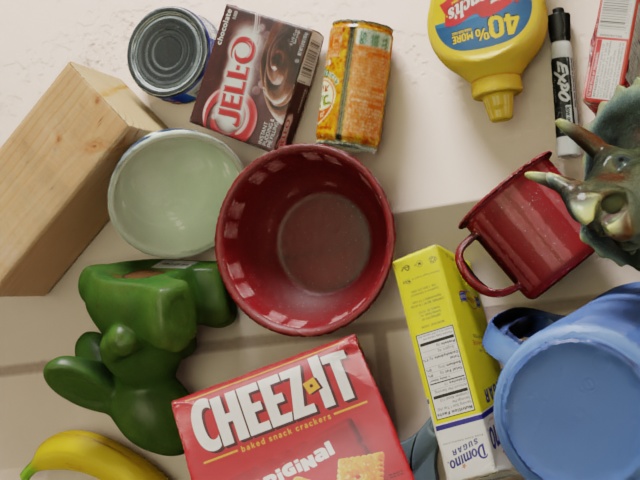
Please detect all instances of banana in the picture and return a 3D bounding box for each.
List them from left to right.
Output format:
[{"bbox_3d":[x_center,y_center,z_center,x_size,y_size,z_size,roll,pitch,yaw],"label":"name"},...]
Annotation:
[{"bbox_3d":[-0.188,0.219,0.980,0.198,0.037,0.070,17,112,23],"label":"banana"}]

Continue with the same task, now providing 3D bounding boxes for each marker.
[{"bbox_3d":[0.195,-0.127,0.855,0.020,0.020,0.121,-5,86,21],"label":"marker"}]

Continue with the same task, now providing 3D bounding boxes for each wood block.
[{"bbox_3d":[-0.243,-0.051,0.983,0.090,0.090,0.206,46,103,17],"label":"wood block"}]

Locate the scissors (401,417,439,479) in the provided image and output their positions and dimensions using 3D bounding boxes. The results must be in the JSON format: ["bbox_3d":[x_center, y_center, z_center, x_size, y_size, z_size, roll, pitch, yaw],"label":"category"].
[{"bbox_3d":[0.103,0.173,0.878,0.202,0.016,0.096,-40,76,15],"label":"scissors"}]

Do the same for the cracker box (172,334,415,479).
[{"bbox_3d":[-0.008,0.200,0.830,0.164,0.072,0.214,-20,59,-3],"label":"cracker box"}]

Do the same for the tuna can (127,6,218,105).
[{"bbox_3d":[-0.133,-0.169,0.977,0.086,0.033,0.086,-1,87,21],"label":"tuna can"}]

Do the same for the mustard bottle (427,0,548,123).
[{"bbox_3d":[0.133,-0.190,0.862,0.096,0.058,0.191,-10,84,20],"label":"mustard bottle"}]

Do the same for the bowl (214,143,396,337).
[{"bbox_3d":[-0.006,0.001,0.907,0.162,0.055,0.162,-1,87,21],"label":"bowl"}]

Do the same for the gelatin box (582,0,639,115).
[{"bbox_3d":[0.226,-0.140,0.816,0.030,0.073,0.089,11,92,22],"label":"gelatin box"}]

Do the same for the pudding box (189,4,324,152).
[{"bbox_3d":[-0.055,-0.141,0.942,0.090,0.039,0.113,21,95,21],"label":"pudding box"}]

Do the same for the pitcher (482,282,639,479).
[{"bbox_3d":[0.193,0.097,0.726,0.149,0.242,0.145,-25,79,25],"label":"pitcher"}]

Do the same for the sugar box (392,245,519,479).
[{"bbox_3d":[0.109,0.098,0.823,0.048,0.093,0.176,-23,71,21],"label":"sugar box"}]

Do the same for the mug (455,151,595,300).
[{"bbox_3d":[0.158,-0.002,0.821,0.117,0.093,0.081,-36,79,-13],"label":"mug"}]
